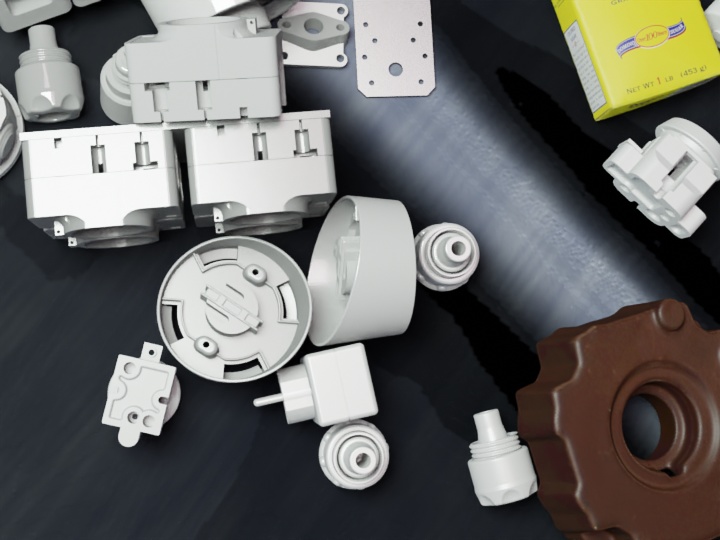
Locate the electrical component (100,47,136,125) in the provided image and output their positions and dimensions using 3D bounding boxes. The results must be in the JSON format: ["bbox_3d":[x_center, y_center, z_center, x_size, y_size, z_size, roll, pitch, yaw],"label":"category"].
[{"bbox_3d":[-0.153,-0.127,0.719,0.040,0.078,0.040,4,71,-12],"label":"electrical component"}]

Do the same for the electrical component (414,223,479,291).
[{"bbox_3d":[0.061,-0.011,0.738,0.048,0.062,0.048,1,84,-7],"label":"electrical component"}]

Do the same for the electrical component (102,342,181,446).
[{"bbox_3d":[-0.143,0.081,0.708,0.048,0.055,0.066,14,83,-6],"label":"electrical component"}]

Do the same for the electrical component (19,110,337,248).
[{"bbox_3d":[-0.114,-0.055,0.700,0.186,0.105,0.060,-5,85,-7],"label":"electrical component"}]

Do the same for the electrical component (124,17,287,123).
[{"bbox_3d":[-0.093,-0.123,0.654,0.089,0.050,0.055,-2,108,2],"label":"electrical component"}]

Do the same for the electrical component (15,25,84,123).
[{"bbox_3d":[-0.211,-0.133,0.727,0.043,0.043,0.062,-9,84,-8],"label":"electrical component"}]

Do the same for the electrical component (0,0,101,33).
[{"bbox_3d":[-0.187,-0.231,0.723,0.150,0.061,0.089,-22,70,-8],"label":"electrical component"}]

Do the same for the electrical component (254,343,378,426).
[{"bbox_3d":[-0.033,0.080,0.716,0.077,0.066,0.047,-12,86,-7],"label":"electrical component"}]

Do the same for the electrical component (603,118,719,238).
[{"bbox_3d":[0.222,-0.070,0.766,0.078,0.058,0.057,43,84,-1],"label":"electrical component"}]

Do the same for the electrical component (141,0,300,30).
[{"bbox_3d":[-0.089,-0.182,0.717,0.108,0.108,0.060,-24,93,-8],"label":"electrical component"}]

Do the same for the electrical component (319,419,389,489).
[{"bbox_3d":[-0.002,0.124,0.717,0.048,0.062,0.048,1,85,-7],"label":"electrical component"}]

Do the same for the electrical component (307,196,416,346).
[{"bbox_3d":[0.000,0.000,0.714,0.064,0.099,0.099,-1,85,-13],"label":"electrical component"}]

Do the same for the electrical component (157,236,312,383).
[{"bbox_3d":[-0.085,0.028,0.714,0.099,0.064,0.099,2,77,-10],"label":"electrical component"}]

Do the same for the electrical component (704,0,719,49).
[{"bbox_3d":[0.287,-0.196,0.794,0.040,0.040,0.078,45,81,-1],"label":"electrical component"}]

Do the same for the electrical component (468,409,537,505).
[{"bbox_3d":[0.095,0.127,0.738,0.043,0.043,0.062,-15,85,-8],"label":"electrical component"}]

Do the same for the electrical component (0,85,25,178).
[{"bbox_3d":[-0.267,-0.096,0.713,0.080,0.051,0.080,1,84,-7],"label":"electrical component"}]
